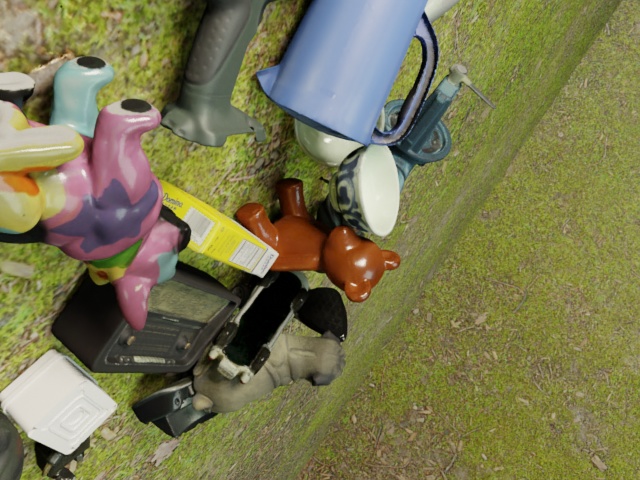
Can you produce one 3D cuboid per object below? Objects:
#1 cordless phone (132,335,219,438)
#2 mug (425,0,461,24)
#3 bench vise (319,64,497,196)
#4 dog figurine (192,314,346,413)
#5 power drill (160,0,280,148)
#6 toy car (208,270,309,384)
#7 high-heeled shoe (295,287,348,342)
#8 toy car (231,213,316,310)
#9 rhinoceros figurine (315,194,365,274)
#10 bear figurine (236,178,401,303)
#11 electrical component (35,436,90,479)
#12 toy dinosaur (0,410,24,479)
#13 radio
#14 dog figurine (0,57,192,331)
[{"bbox_3d":[-0.197,0.189,0.823,0.146,0.089,0.184,-7,118,-63],"label":"cordless phone"},{"bbox_3d":[0.135,-0.330,0.741,0.107,0.081,0.109,-44,-173,-4],"label":"mug"},{"bbox_3d":[0.132,-0.147,0.782,0.224,0.129,0.240,-47,176,-40],"label":"bench vise"},{"bbox_3d":[-0.073,0.198,0.789,0.172,0.191,0.121,-63,145,-38],"label":"dog figurine"},{"bbox_3d":[-0.063,-0.193,0.492,0.232,0.086,0.207,-25,149,-51],"label":"power drill"},{"bbox_3d":[-0.082,0.113,0.771,0.202,0.073,0.056,-55,-175,-38],"label":"toy car"},{"bbox_3d":[-0.013,0.138,0.943,0.086,0.249,0.145,-18,126,-14],"label":"high-heeled shoe"},{"bbox_3d":[-0.074,0.039,0.870,0.089,0.053,0.202,20,106,-54],"label":"toy car"},{"bbox_3d":[0.022,-0.015,0.921,0.073,0.112,0.190,-29,156,-46],"label":"rhinoceros figurine"},{"bbox_3d":[0.000,0.001,0.723,0.120,0.196,0.131,-39,125,-33],"label":"bear figurine"},{"bbox_3d":[-0.326,0.274,0.682,0.078,0.045,0.102,-27,146,-50],"label":"electrical component"},{"bbox_3d":[-0.333,0.204,0.468,0.192,0.131,0.404,-46,165,-21],"label":"toy dinosaur"},{"bbox_3d":[-0.195,0.090,0.645,0.131,0.073,0.229,-54,160,-4],"label":"radio"},{"bbox_3d":[-0.188,-0.013,0.416,0.191,0.109,0.219,-30,143,-38],"label":"dog figurine"}]
